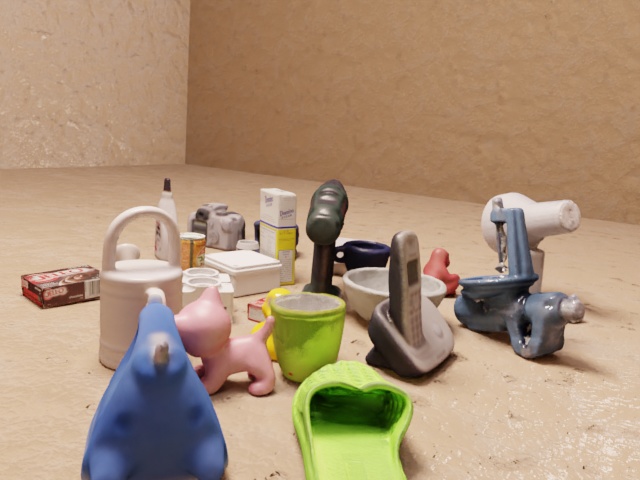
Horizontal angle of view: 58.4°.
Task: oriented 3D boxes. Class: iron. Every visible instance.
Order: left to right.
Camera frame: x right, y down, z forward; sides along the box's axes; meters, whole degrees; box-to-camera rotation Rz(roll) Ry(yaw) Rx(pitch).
[{"bbox_3d":[-0.155,0.120,0.537,0.119,0.141,0.257,1,12,-19],"label":"iron"}]

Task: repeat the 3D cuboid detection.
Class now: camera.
[{"bbox_3d":[-0.232,-0.039,1.402,0.142,0.101,0.137,11,13,29],"label":"camera"}]

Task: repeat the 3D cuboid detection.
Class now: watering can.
[{"bbox_3d":[-0.226,0.052,0.712,0.172,0.194,0.101,13,14,35],"label":"watering can"}]

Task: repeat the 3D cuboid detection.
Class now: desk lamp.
[{"bbox_3d":[0.397,0.023,1.066,0.118,0.213,0.202,-1,13,-26],"label":"desk lamp"}]

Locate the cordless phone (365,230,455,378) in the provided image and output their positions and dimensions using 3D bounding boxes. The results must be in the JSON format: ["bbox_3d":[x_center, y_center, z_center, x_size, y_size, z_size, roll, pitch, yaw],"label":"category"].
[{"bbox_3d":[0.129,0.076,0.764,0.093,0.185,0.148,11,13,28],"label":"cordless phone"}]

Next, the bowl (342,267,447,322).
[{"bbox_3d":[0.117,0.099,0.924,0.167,0.075,0.167,5,11,-1],"label":"bowl"}]

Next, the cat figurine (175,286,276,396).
[{"bbox_3d":[-0.112,0.112,0.656,0.128,0.118,0.067,2,12,-14],"label":"cat figurine"}]

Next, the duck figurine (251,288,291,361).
[{"bbox_3d":[-0.055,0.107,0.785,0.077,0.086,0.104,5,11,0],"label":"duck figurine"}]

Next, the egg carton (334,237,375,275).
[{"bbox_3d":[0.066,0.037,1.223,0.150,0.069,0.107,6,11,5],"label":"egg carton"}]

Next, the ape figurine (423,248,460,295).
[{"bbox_3d":[0.232,0.061,1.118,0.076,0.092,0.077,-2,13,-32],"label":"ape figurine"}]

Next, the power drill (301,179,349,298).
[{"bbox_3d":[0.009,0.004,1.014,0.075,0.208,0.229,5,11,3],"label":"power drill"}]

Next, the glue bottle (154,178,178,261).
[{"bbox_3d":[-0.324,-0.045,1.208,0.037,0.173,0.077,-3,14,-33],"label":"glue bottle"}]

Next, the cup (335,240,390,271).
[{"bbox_3d":[0.073,0.054,1.079,0.118,0.095,0.091,0,12,-21],"label":"cup"}]

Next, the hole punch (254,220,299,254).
[{"bbox_3d":[-0.103,-0.009,1.327,0.108,0.091,0.101,4,11,-1],"label":"hole punch"}]

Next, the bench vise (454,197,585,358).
[{"bbox_3d":[0.307,0.052,0.867,0.206,0.220,0.122,13,14,37],"label":"bench vise"}]
